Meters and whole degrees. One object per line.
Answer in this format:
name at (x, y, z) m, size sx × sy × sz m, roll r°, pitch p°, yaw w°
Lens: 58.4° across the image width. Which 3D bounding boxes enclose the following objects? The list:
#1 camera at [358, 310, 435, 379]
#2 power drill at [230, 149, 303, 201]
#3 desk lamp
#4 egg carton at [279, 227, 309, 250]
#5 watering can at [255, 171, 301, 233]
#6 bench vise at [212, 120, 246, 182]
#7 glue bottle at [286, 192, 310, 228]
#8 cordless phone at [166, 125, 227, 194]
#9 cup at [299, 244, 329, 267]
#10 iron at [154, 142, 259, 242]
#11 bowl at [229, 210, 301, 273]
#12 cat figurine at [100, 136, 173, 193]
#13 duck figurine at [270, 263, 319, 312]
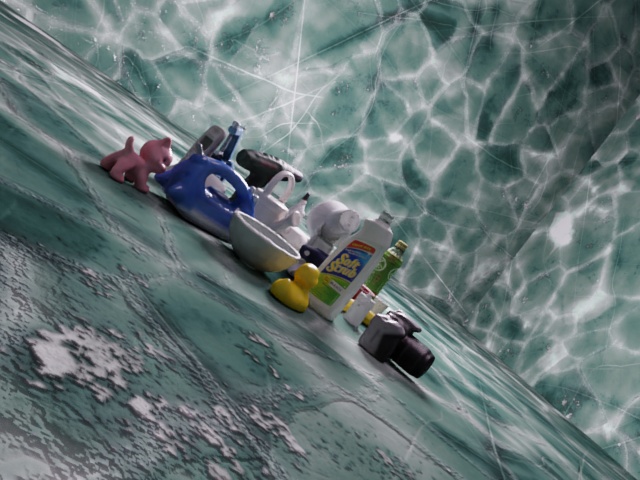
camera at (0.173, 0.217, 1.199) m, size 0.136 × 0.101 × 0.144 m, roll 39°, pitch 5°, yaw 25°
power drill at (-0.182, -0.166, 1.723) m, size 0.231 × 0.208 × 0.075 m, roll 32°, pitch 6°, yaw -44°
desk lamp at (0.013, 0.005, 1.424) m, size 0.118 × 0.213 × 0.203 m, roll 35°, pitch 5°, yaw -15°
egg carton at (-0.080, 0.001, 1.674) m, size 0.149 × 0.069 × 0.108 m, roll 40°, pitch 6°, yaw 38°
watering can at (-0.121, -0.083, 1.427) m, size 0.173 × 0.194 × 0.101 m, roll 37°, pitch 5°, yaw 7°
bench vise at (-0.298, -0.259, 1.711) m, size 0.122 × 0.219 × 0.207 m, roll 36°, pitch 5°, yaw -10°
glue bottle at (-0.082, -0.075, 1.768) m, size 0.078 × 0.173 × 0.037 m, roll 31°, pitch 7°, yaw -46°
cordless phone at (-0.261, -0.168, 1.309) m, size 0.147 × 0.185 × 0.094 m, roll 39°, pitch 5°, yaw 26°
cup at (-0.014, 0.072, 1.296) m, size 0.118 × 0.095 × 0.091 m, roll 35°, pitch 5°, yaw -21°
iron at (-0.209, -0.092, 1.206) m, size 0.259 × 0.141 × 0.118 m, roll 32°, pitch 6°, yaw -44°
bowl at (-0.125, 0.016, 1.165) m, size 0.167 × 0.074 × 0.167 m, roll 36°, pitch 5°, yaw -3°
cat figurine at (-0.335, -0.159, 1.097) m, size 0.067 × 0.117 × 0.128 m, roll 39°, pitch 5°, yaw 26°
duck figurine at (-0.039, 0.082, 1.079) m, size 0.077 × 0.086 × 0.105 m, roll 39°, pitch 5°, yaw 27°
